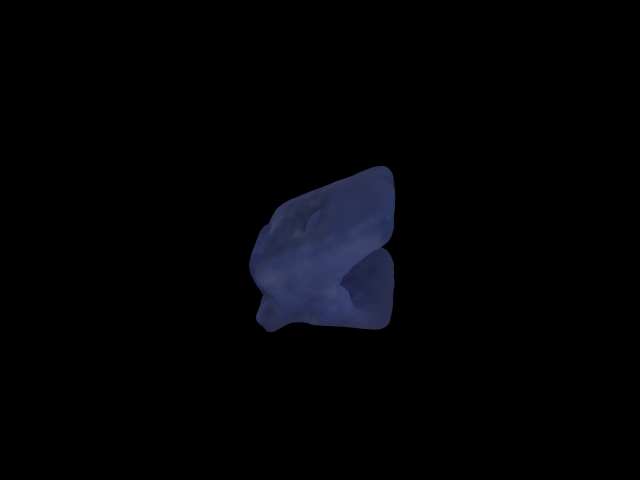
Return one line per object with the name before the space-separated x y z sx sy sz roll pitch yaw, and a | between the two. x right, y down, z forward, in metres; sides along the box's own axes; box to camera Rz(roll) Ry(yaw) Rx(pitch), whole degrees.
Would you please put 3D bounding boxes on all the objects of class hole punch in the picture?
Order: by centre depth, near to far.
hole punch | 0.004 0.001 0.400 0.101 0.091 0.108 3 32 5
